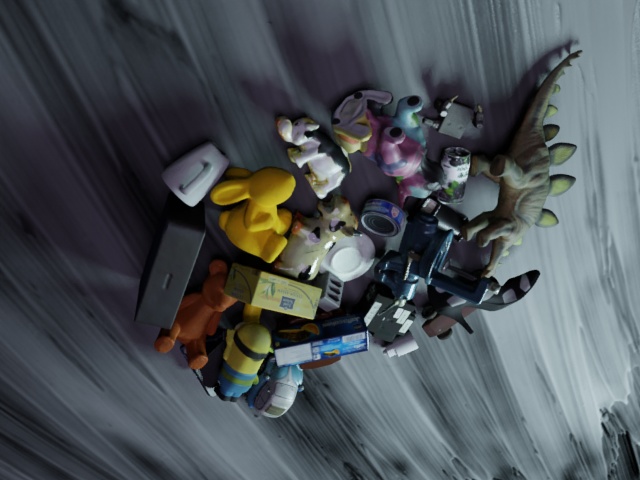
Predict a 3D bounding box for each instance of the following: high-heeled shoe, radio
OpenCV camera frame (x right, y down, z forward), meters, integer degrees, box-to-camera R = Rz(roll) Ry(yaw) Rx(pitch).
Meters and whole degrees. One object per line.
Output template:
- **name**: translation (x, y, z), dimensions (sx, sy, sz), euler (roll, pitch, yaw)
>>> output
- **high-heeled shoe**: translation (0.354, 0.096, 1.175), dimensions (0.249, 0.086, 0.145), euler (-34, 81, -16)
- **radio**: translation (-0.278, 0.037, 0.994), dimensions (0.073, 0.131, 0.229), euler (17, 116, -21)

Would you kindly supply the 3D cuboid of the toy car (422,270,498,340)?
- **toy car**: translation (0.323, 0.150, 1.238), dimensions (0.202, 0.053, 0.089), euler (-36, 116, 6)

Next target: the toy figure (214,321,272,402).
- **toy figure**: translation (-0.158, 0.254, 1.119), dimensions (0.082, 0.089, 0.180), euler (10, 105, -59)

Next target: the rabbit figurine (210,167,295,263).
- **rabbit figurine**: translation (-0.109, -0.071, 0.974), dimensions (0.162, 0.122, 0.173), euler (31, 133, -4)

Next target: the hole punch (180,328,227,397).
- **hole punch**: translation (-0.233, 0.259, 1.178), dimensions (0.116, 0.092, 0.142), euler (-36, 124, -26)

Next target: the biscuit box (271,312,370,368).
- **biscuit box**: translation (0.001, 0.210, 1.133), dimensions (0.203, 0.063, 0.059), euler (-11, 124, -4)

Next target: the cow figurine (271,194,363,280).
- **cow figurine**: translation (-0.002, -0.003, 1.057), dimensions (0.127, 0.086, 0.194), euler (24, 111, -17)

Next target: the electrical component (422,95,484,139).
- **electrical component**: translation (0.251, -0.228, 0.995), dimensions (0.102, 0.045, 0.078), euler (19, 114, -22)

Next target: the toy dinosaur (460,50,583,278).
- **toy dinosaur**: translation (0.397, -0.130, 1.054), dimensions (0.198, 0.105, 0.470), euler (-3, 116, -22)

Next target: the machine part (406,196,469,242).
- **machine part**: translation (0.250, -0.043, 1.114), dimensions (0.139, 0.039, 0.084), euler (21, 107, -21)

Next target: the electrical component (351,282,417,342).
- **electrical component**: translation (0.148, 0.164, 1.207), dimensions (0.134, 0.058, 0.115), euler (21, 117, -23)

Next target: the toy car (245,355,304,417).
- **toy car**: translation (-0.107, 0.351, 1.242), dimensions (0.109, 0.103, 0.161), euler (26, 111, -24)

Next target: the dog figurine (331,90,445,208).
- **dog figurine**: translation (0.128, -0.155, 0.978), dimensions (0.192, 0.108, 0.219), euler (15, 153, 26)

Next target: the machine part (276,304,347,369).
- **machine part**: translation (-0.012, 0.213, 1.204), dimensions (0.179, 0.056, 0.179), euler (-5, 123, -8)

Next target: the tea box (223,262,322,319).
- **tea box**: translation (-0.091, 0.101, 1.056), dimensions (0.169, 0.098, 0.068), euler (19, 85, -42)

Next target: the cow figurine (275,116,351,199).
- **cow figurine**: translation (-0.008, -0.165, 0.965), dimensions (0.098, 0.068, 0.167), euler (-33, 125, 2)

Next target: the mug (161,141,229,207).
- **mug**: translation (-0.211, -0.120, 0.932), dimensions (0.107, 0.110, 0.080), euler (-43, 108, 2)

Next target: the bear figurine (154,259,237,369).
- **bear figurine**: translation (-0.225, 0.143, 1.076), dimensions (0.196, 0.132, 0.120), euler (-39, 122, 19)

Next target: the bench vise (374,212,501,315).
- **bench vise**: translation (0.233, 0.068, 1.070), dimensions (0.241, 0.129, 0.223), euler (25, 111, 20)
